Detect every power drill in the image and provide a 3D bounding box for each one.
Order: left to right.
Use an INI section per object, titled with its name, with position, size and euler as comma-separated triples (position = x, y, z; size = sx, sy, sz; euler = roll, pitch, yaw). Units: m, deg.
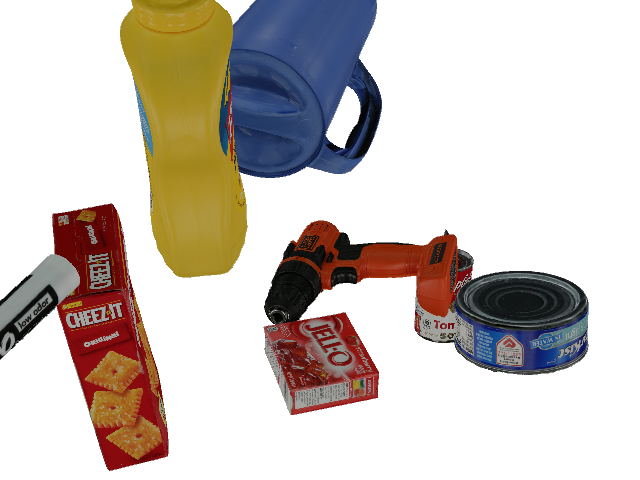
[power drill]
position = 0.046, 0.038, 1.129
size = 0.188, 0.057, 0.184
euler = 4, 31, 15

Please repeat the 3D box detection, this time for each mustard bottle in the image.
[mustard bottle]
position = -0.074, -0.074, 0.582
size = 0.058, 0.096, 0.192
euler = -4, -42, -3

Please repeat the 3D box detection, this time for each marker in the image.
[marker]
position = -0.145, 0.049, 0.441
size = 0.020, 0.020, 0.121
euler = 0, 36, 38

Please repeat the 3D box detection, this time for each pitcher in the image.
[pitcher]
position = -0.017, -0.172, 1.019
size = 0.145, 0.149, 0.242
euler = -1, 37, 23

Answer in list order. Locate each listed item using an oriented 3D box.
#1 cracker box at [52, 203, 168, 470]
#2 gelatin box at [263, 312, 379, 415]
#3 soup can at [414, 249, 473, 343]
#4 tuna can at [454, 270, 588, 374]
[cracker box]
position = -0.210, 0.095, 1.073
size = 0.072, 0.214, 0.164
euler = -12, 34, -8
[gelatin box]
position = -0.001, 0.097, 0.863
size = 0.073, 0.030, 0.089
euler = -9, 33, -13
[soup can]
position = 0.152, 0.068, 1.327
size = 0.068, 0.102, 0.068
euler = 1, 24, -1
[tuna can]
position = 0.129, 0.051, 0.686
size = 0.086, 0.034, 0.086
euler = -3, 22, 1
